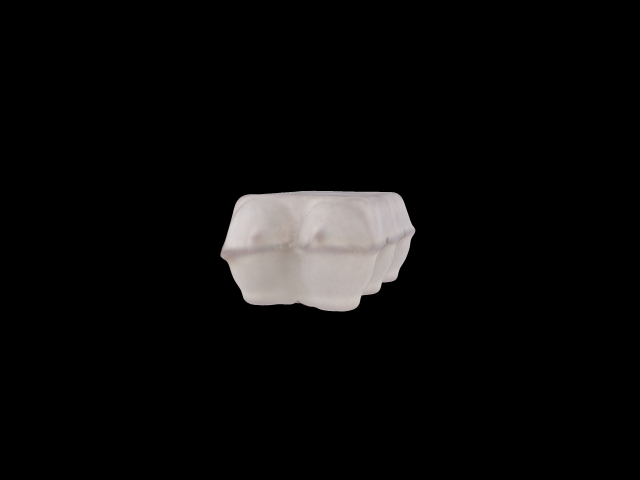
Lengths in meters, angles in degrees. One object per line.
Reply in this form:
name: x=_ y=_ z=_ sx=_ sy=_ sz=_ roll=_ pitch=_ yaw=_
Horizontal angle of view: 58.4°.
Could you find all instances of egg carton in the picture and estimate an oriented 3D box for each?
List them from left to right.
egg carton: x=0.004 y=0.001 z=0.400 sx=0.107 sy=0.069 sz=0.151 roll=2 pitch=7 yaw=20
